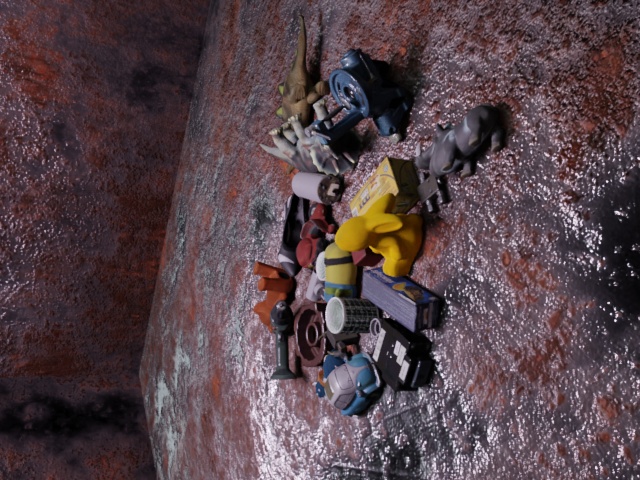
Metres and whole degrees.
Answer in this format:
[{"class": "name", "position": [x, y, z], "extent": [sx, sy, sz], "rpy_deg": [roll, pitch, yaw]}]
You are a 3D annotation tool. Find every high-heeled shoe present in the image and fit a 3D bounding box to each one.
[{"class": "high-heeled shoe", "position": [-0.067, -0.022, 1.522], "extent": [0.249, 0.086, 0.145], "rpy_deg": [-103, 25, -48]}]

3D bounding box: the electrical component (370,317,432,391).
[{"class": "electrical component", "position": [0.166, 0.234, 1.077], "extent": [0.134, 0.058, 0.114], "rpy_deg": [42, 124, 56]}]

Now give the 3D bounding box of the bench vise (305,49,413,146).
[{"class": "bench vise", "position": [0.074, -0.271, 1.142], "extent": [0.129, 0.240, 0.223], "rpy_deg": [24, 149, 54]}]

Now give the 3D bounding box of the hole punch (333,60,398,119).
[{"class": "hole punch", "position": [0.107, -0.349, 1.242], "extent": [0.142, 0.116, 0.092], "rpy_deg": [-49, 52, 48]}]

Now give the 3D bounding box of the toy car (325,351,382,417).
[{"class": "toy car", "position": [0.062, 0.327, 1.209], "extent": [0.161, 0.103, 0.109], "rpy_deg": [-60, 36, 35]}]

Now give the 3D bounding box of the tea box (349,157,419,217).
[{"class": "tea box", "position": [0.140, -0.089, 1.171], "extent": [0.169, 0.068, 0.098], "rpy_deg": [-48, 45, 47]}]

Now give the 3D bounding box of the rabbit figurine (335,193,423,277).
[{"class": "rabbit figurine", "position": [0.119, -0.008, 1.087], "extent": [0.162, 0.173, 0.122], "rpy_deg": [119, 148, -45]}]

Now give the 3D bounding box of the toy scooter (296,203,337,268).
[{"class": "toy scooter", "position": [-0.003, -0.004, 1.423], "extent": [0.135, 0.075, 0.183], "rpy_deg": [24, 102, 61]}]

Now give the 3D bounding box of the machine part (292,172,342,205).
[{"class": "machine part", "position": [-0.011, -0.143, 1.457], "extent": [0.243, 0.079, 0.079], "rpy_deg": [22, 104, 60]}]

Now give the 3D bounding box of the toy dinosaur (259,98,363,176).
[{"class": "toy dinosaur", "position": [-0.026, -0.236, 1.405], "extent": [0.192, 0.131, 0.405], "rpy_deg": [61, 156, -9]}]

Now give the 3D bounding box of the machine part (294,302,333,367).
[{"class": "machine part", "position": [-0.007, 0.247, 1.403], "extent": [0.179, 0.056, 0.179], "rpy_deg": [-15, 73, 60]}]

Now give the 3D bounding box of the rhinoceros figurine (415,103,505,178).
[{"class": "rhinoceros figurine", "position": [0.246, -0.175, 0.982], "extent": [0.190, 0.073, 0.112], "rpy_deg": [-38, 54, 54]}]

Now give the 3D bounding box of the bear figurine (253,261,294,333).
[{"class": "bear figurine", "position": [-0.160, 0.178, 1.632], "extent": [0.195, 0.132, 0.120], "rpy_deg": [-62, 29, 26]}]

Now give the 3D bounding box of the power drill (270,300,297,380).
[{"class": "power drill", "position": [-0.108, 0.282, 1.488], "extent": [0.232, 0.086, 0.207], "rpy_deg": [108, 155, -74]}]

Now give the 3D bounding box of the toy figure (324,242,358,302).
[{"class": "toy figure", "position": [0.048, 0.094, 1.290], "extent": [0.082, 0.089, 0.180], "rpy_deg": [13, 94, 54]}]

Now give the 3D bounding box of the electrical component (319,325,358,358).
[{"class": "electrical component", "position": [0.045, 0.234, 1.285], "extent": [0.102, 0.078, 0.045], "rpy_deg": [48, 140, 47]}]

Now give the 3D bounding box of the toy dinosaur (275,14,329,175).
[{"class": "toy dinosaur", "position": [-0.064, -0.424, 1.577], "extent": [0.199, 0.105, 0.470], "rpy_deg": [30, 112, 60]}]

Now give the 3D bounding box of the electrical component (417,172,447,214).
[{"class": "electrical component", "position": [0.223, -0.102, 1.067], "extent": [0.063, 0.021, 0.094], "rpy_deg": [-46, 45, 49]}]

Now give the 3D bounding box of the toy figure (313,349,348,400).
[{"class": "toy figure", "position": [0.028, 0.331, 1.320], "extent": [0.064, 0.058, 0.154], "rpy_deg": [-108, 30, -49]}]

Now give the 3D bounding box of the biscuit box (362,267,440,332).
[{"class": "biscuit box", "position": [0.159, 0.115, 1.097], "extent": [0.203, 0.059, 0.062], "rpy_deg": [-147, 53, -59]}]
